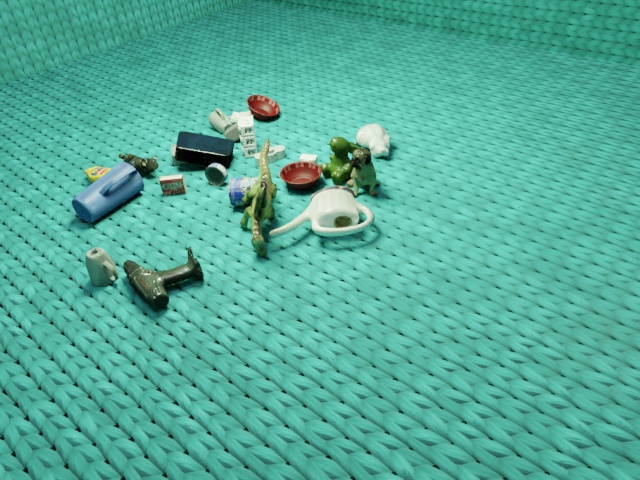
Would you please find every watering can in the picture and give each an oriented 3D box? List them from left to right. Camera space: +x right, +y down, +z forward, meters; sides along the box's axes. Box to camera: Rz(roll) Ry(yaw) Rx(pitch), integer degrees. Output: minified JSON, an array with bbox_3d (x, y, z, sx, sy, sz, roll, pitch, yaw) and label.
[{"bbox_3d":[0.005,-0.086,1.718,0.348,0.101,0.230,-4,37,0],"label":"watering can"}]

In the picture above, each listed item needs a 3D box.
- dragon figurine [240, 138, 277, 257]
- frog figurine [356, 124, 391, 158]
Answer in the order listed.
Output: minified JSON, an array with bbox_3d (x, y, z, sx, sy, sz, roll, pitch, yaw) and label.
[{"bbox_3d":[-0.185,-0.152,1.680,0.122,0.412,0.242,5,-4,-13],"label":"dragon figurine"},{"bbox_3d":[0.222,-0.403,2.092,0.137,0.120,0.162,7,23,-16],"label":"frog figurine"}]
